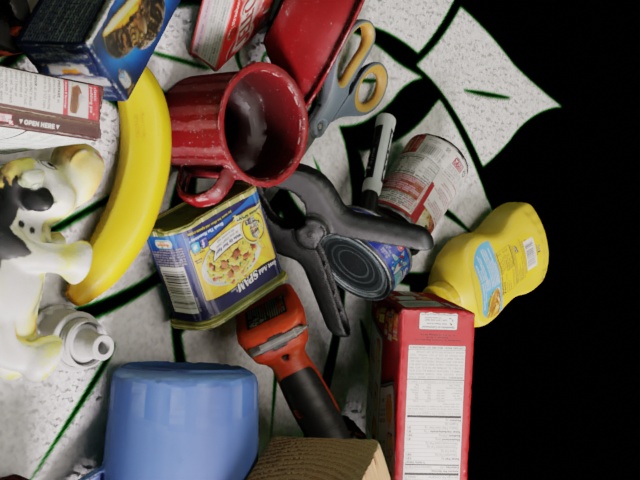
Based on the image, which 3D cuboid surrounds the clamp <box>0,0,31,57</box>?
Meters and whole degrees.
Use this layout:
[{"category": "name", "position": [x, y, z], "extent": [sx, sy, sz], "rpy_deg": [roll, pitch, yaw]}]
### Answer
[{"category": "clamp", "position": [-0.238, -0.204, 0.650], "extent": [0.210, 0.036, 0.164], "rpy_deg": [54, 44, -45]}]

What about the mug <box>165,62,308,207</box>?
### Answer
[{"category": "mug", "position": [-0.074, -0.077, 0.815], "extent": [0.093, 0.082, 0.117], "rpy_deg": [38, 66, -42]}]

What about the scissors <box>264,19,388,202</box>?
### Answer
[{"category": "scissors", "position": [0.009, -0.100, 0.952], "extent": [0.096, 0.016, 0.201], "rpy_deg": [35, 76, -52]}]

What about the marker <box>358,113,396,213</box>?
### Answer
[{"category": "marker", "position": [0.051, -0.066, 0.973], "extent": [0.020, 0.020, 0.121], "rpy_deg": [48, 43, -39]}]

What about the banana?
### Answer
[{"category": "banana", "position": [-0.144, -0.049, 0.780], "extent": [0.069, 0.037, 0.198], "rpy_deg": [5, 87, -22]}]

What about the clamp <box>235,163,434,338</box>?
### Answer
[{"category": "clamp", "position": [-0.006, 0.001, 0.884], "extent": [0.120, 0.171, 0.039], "rpy_deg": [-57, -179, 13]}]

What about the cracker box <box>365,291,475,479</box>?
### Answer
[{"category": "cracker box", "position": [0.086, 0.158, 0.950], "extent": [0.072, 0.164, 0.214], "rpy_deg": [2, 92, -6]}]

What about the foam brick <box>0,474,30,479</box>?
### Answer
[{"category": "foam brick", "position": [-0.202, 0.192, 0.704], "extent": [0.051, 0.078, 0.053], "rpy_deg": [-6, 98, -45]}]

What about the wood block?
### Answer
[{"category": "wood block", "position": [0.014, 0.253, 0.776], "extent": [0.090, 0.090, 0.206], "rpy_deg": [-54, 134, -52]}]

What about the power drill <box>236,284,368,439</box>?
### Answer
[{"category": "power drill", "position": [-0.004, 0.132, 0.883], "extent": [0.057, 0.184, 0.187], "rpy_deg": [-28, 102, -2]}]

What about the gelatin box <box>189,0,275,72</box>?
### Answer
[{"category": "gelatin box", "position": [-0.062, -0.182, 0.821], "extent": [0.073, 0.030, 0.089], "rpy_deg": [-50, 172, -34]}]

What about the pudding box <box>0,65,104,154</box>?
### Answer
[{"category": "pudding box", "position": [-0.202, -0.078, 0.654], "extent": [0.089, 0.114, 0.039], "rpy_deg": [4, 87, -48]}]

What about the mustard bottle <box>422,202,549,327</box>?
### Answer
[{"category": "mustard bottle", "position": [0.164, 0.036, 1.100], "extent": [0.191, 0.058, 0.096], "rpy_deg": [-30, 116, -42]}]

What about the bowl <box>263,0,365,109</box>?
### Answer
[{"category": "bowl", "position": [-0.002, -0.189, 0.862], "extent": [0.055, 0.162, 0.162], "rpy_deg": [25, 72, -9]}]

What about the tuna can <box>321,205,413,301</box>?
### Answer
[{"category": "tuna can", "position": [0.037, 0.012, 0.940], "extent": [0.033, 0.086, 0.086], "rpy_deg": [-49, 126, -31]}]

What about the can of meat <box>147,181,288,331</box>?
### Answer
[{"category": "can of meat", "position": [-0.082, 0.010, 0.834], "extent": [0.101, 0.058, 0.084], "rpy_deg": [-33, 115, -40]}]

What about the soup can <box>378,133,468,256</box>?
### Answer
[{"category": "soup can", "position": [0.089, -0.043, 1.005], "extent": [0.102, 0.069, 0.068], "rpy_deg": [-55, 129, -30]}]

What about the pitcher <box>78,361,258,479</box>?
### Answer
[{"category": "pitcher", "position": [-0.115, 0.213, 0.776], "extent": [0.149, 0.145, 0.243], "rpy_deg": [8, 84, -60]}]
